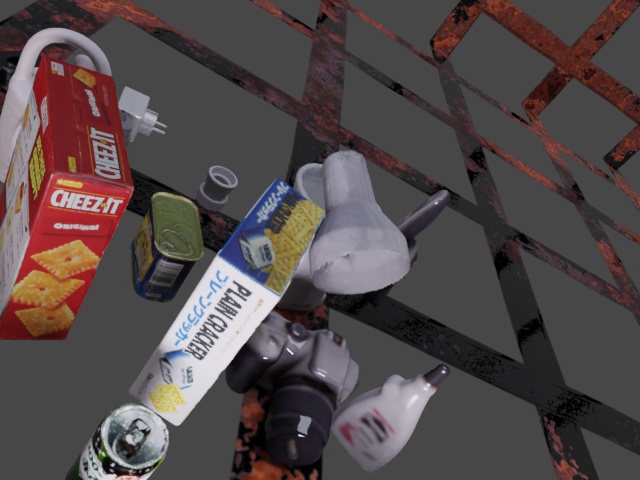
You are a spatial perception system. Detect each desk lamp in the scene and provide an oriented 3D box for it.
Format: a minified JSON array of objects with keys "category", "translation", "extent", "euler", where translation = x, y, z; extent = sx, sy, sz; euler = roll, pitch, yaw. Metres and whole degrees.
[{"category":"desk lamp","translation":[0.007,0.003,0.740],"extent":[0.118,0.213,0.203],"euler":[12,41,-34]}]

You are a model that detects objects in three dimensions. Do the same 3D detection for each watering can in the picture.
[{"category":"watering can","translation":[-0.302,-0.156,0.655],"extent":[0.101,0.194,0.172],"euler":[13,40,-33]}]

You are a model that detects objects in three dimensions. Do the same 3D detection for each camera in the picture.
[{"category":"camera","translation":[-0.027,0.159,0.621],"extent":[0.143,0.100,0.137],"euler":[31,34,-11]}]

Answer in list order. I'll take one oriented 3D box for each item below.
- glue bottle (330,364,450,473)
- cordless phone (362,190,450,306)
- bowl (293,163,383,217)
[{"category":"glue bottle","translation":[0.083,0.185,0.629],"extent":[0.078,0.173,0.037],"euler":[45,33,11]},{"category":"cordless phone","translation":[0.120,-0.001,0.880],"extent":[0.094,0.185,0.148],"euler":[39,33,1]},{"category":"bowl","translation":[0.018,-0.043,0.935],"extent":[0.168,0.074,0.167],"euler":[25,35,-19]}]
